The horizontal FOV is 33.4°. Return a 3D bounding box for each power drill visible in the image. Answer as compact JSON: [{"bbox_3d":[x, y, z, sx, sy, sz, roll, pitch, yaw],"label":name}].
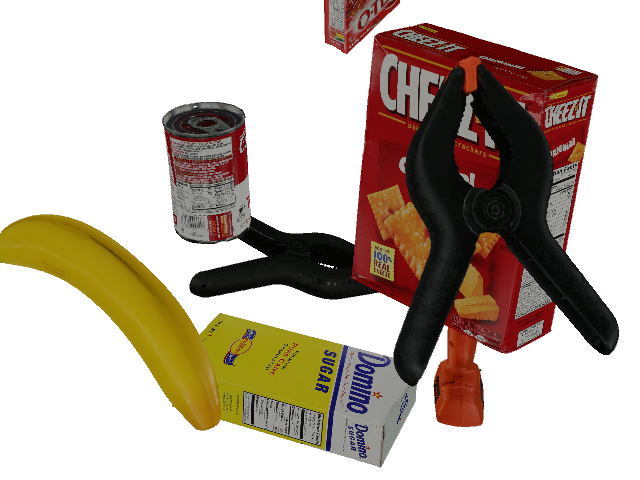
[{"bbox_3d":[0.159,0.107,1.168,0.057,0.188,0.184,5,25,5],"label":"power drill"}]

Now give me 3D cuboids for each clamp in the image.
[{"bbox_3d":[-0.032,0.024,1.064,0.210,0.036,0.164,14,31,-3],"label":"clamp"},{"bbox_3d":[0.079,-0.007,0.561,0.120,0.171,0.039,-16,-5,-14],"label":"clamp"}]

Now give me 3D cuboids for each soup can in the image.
[{"bbox_3d":[-0.094,-0.056,0.893,0.068,0.102,0.068,-1,29,1],"label":"soup can"}]

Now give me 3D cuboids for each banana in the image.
[{"bbox_3d":[-0.130,0.037,0.657,0.198,0.070,0.037,33,29,18],"label":"banana"}]

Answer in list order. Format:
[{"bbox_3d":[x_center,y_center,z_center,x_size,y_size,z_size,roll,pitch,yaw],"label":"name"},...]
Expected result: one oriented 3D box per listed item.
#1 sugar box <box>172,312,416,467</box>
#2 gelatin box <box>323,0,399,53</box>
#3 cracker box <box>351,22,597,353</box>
[{"bbox_3d":[-0.020,0.113,0.837,0.176,0.048,0.093,10,28,18],"label":"sugar box"},{"bbox_3d":[0.040,-0.226,0.973,0.030,0.089,0.073,31,-31,22],"label":"gelatin box"},{"bbox_3d":[0.109,-0.041,0.823,0.071,0.214,0.164,-21,36,-40],"label":"cracker box"}]
